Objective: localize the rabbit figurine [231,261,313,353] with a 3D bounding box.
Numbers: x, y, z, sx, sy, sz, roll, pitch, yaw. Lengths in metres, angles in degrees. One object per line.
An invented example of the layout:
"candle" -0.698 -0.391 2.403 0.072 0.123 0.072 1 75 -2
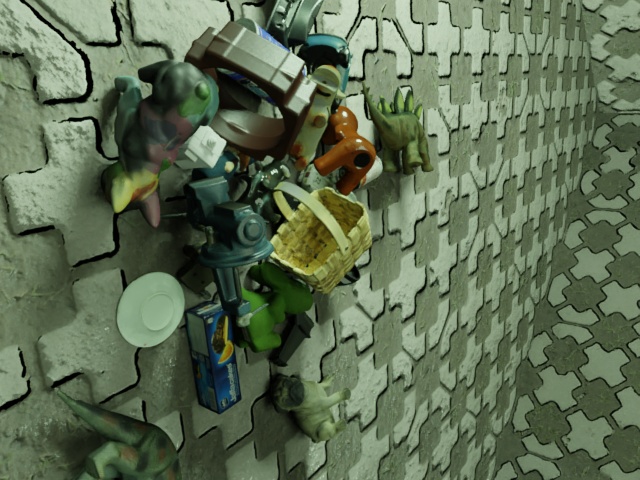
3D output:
"rabbit figurine" -0.099 0.122 1.066 0.170 0.121 0.159 -22 93 -31

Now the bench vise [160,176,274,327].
"bench vise" -0.156 0.023 0.873 0.129 0.224 0.240 -24 113 -44

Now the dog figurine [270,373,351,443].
"dog figurine" -0.044 0.388 1.216 0.190 0.121 0.172 9 87 -38

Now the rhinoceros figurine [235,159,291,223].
"rhinoceros figurine" -0.124 -0.075 1.009 0.190 0.073 0.112 -52 145 -27

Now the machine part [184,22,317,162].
"machine part" -0.118 -0.234 0.874 0.087 0.201 0.201 -64 -176 -27

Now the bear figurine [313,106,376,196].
"bear figurine" 0.040 -0.211 1.166 0.132 0.196 0.120 -42 134 12

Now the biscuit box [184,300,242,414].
"biscuit box" -0.198 0.219 1.002 0.063 0.059 0.202 -24 115 -47

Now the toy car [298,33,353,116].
"toy car" 0.016 -0.347 1.127 0.103 0.109 0.161 -49 144 -64

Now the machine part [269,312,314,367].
"machine part" -0.060 0.220 1.195 0.139 0.039 0.084 -55 140 -31

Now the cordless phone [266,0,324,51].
"cordless phone" -0.094 -0.454 0.999 0.184 0.089 0.146 32 73 -38

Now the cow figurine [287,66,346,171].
"cow figurine" -0.013 -0.245 1.047 0.127 0.085 0.194 -71 -174 -62

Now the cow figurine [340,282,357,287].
"cow figurine" 0.030 0.031 1.241 0.098 0.068 0.167 -10 109 -4

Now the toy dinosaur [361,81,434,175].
"toy dinosaur" 0.198 -0.270 1.343 0.471 0.105 0.198 1 81 -67

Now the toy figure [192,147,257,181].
"toy figure" -0.163 -0.139 0.969 0.154 0.064 0.057 -42 147 -44

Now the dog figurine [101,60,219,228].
"dog figurine" -0.242 -0.134 0.792 0.108 0.192 0.219 27 60 -57

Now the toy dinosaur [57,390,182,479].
"toy dinosaur" -0.290 0.390 0.885 0.192 0.131 0.404 -31 117 -58

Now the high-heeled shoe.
"high-heeled shoe" -0.002 -0.003 1.134 0.086 0.145 0.248 -50 134 -35

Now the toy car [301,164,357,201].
"toy car" 0.025 -0.101 1.220 0.201 0.056 0.073 36 69 -48

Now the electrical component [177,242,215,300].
"electrical component" -0.212 0.052 0.967 0.078 0.045 0.102 -44 132 -1

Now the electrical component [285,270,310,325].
"electrical component" -0.057 0.120 1.168 0.075 0.048 0.119 -21 114 -47
